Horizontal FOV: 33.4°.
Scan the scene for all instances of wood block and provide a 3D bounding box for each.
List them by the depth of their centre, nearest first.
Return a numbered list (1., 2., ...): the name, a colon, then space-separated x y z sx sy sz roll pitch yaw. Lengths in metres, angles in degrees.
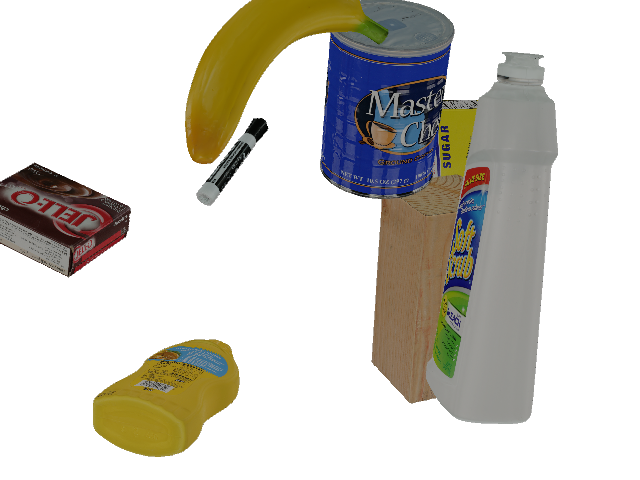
1. wood block: 0.115 0.048 1.082 0.090 0.206 0.091 -8 26 -22

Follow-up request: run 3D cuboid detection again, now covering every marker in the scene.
1. marker: -0.088 -0.083 1.086 0.020 0.121 0.020 22 -35 16

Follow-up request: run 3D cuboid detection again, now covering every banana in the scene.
1. banana: -0.029 -0.121 0.675 0.197 0.069 0.037 -40 -2 -37

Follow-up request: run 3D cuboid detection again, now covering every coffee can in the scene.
1. coffee can: 0.054 -0.122 0.914 0.103 0.140 0.103 3 35 -2

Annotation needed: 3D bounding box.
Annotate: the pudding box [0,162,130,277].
1. pudding box: -0.243 -0.020 0.961 0.113 0.039 0.089 22 31 16

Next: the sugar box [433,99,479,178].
1. sugar box: 0.164 -0.120 1.277 0.176 0.093 0.048 -5 27 -20

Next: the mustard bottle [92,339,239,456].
1. mustard bottle: -0.132 0.140 1.032 0.096 0.058 0.191 9 19 18

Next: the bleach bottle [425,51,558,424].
1. bleach bottle: 0.124 -0.005 0.748 0.068 0.251 0.102 3 14 -7
